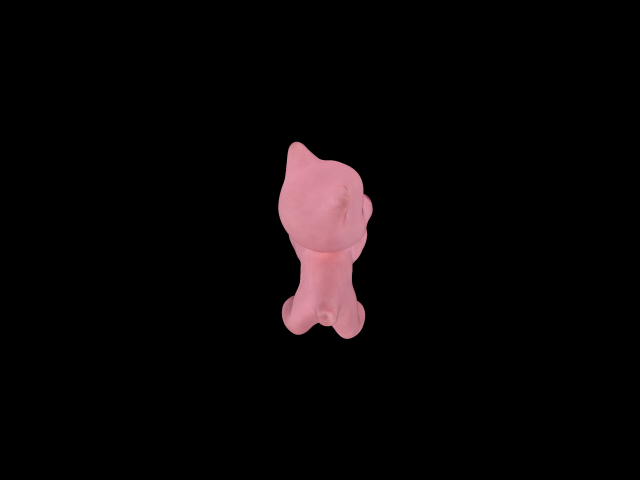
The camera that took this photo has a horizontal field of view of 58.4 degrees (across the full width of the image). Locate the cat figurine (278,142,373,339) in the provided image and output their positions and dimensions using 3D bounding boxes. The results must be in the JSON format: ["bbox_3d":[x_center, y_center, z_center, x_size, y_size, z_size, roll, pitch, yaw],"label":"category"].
[{"bbox_3d":[0.004,0.001,0.400,0.067,0.118,0.128,0,77,0],"label":"cat figurine"}]
